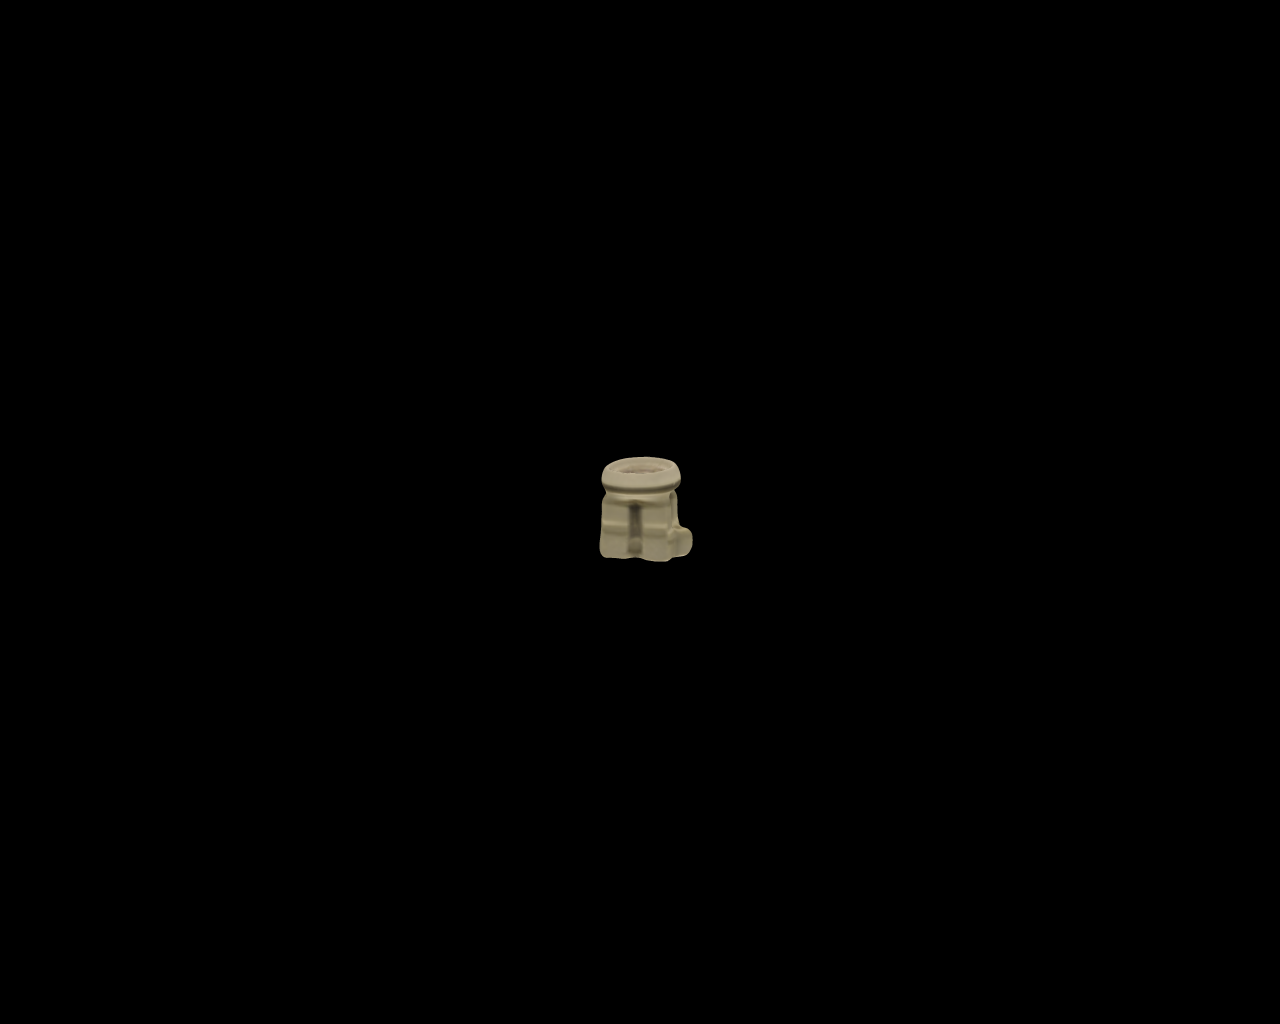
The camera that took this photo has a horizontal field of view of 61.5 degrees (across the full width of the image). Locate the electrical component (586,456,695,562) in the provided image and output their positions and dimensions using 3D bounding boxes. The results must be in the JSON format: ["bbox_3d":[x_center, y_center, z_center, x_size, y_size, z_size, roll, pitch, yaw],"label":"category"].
[{"bbox_3d":[0.001,-0.003,0.650,0.066,0.055,0.048,3,16,9],"label":"electrical component"}]
